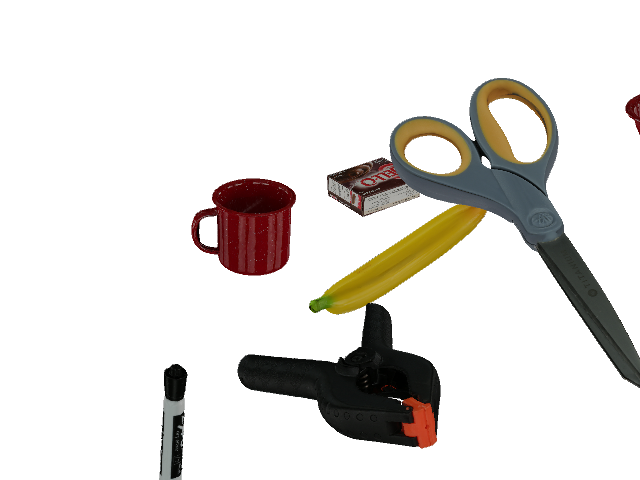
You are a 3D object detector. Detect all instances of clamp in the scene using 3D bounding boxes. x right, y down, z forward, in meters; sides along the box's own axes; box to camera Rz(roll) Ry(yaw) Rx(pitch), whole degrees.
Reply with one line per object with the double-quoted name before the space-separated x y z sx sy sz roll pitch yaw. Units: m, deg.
"clamp" 0.016 0.094 0.707 0.120 0.039 0.172 -24 20 -10

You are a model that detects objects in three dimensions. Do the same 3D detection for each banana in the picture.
"banana" 0.079 0.022 1.042 0.198 0.037 0.069 -34 0 -1

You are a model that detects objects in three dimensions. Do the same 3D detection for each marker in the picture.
"marker" -0.121 0.155 0.878 0.020 0.121 0.020 5 26 -3

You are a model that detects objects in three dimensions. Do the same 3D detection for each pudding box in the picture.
"pudding box" 0.080 -0.081 1.603 0.113 0.039 0.090 -22 35 -30

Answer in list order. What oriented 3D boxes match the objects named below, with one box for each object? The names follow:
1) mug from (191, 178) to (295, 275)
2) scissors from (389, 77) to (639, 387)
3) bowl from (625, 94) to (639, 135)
"mug" -0.086 -0.012 1.194 0.117 0.081 0.093 -6 30 -15
"scissors" 0.086 -0.008 0.513 0.096 0.201 0.016 -7 -43 6
"bowl" 0.360 -0.097 0.970 0.162 0.055 0.162 -4 23 2
